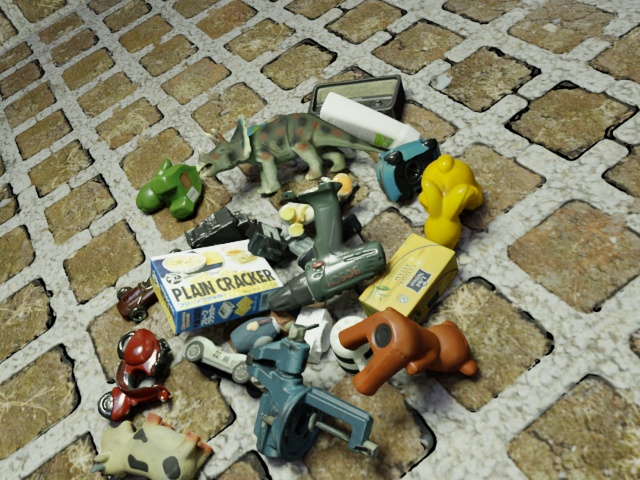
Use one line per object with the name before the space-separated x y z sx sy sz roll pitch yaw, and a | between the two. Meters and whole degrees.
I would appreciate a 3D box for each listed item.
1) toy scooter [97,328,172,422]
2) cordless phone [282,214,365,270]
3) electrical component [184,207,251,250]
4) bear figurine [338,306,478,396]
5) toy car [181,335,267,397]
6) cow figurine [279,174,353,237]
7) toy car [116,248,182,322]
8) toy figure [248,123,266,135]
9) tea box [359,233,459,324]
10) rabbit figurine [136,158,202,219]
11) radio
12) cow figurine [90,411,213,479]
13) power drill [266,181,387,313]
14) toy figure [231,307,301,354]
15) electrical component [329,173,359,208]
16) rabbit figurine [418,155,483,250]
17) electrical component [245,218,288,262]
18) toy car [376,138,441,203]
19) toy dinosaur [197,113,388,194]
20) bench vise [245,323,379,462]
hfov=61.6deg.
toy scooter | -0.332 0.254 1.017 0.135 0.075 0.184 -2 55 21
cordless phone | -0.002 -0.004 1.103 0.146 0.088 0.184 -39 31 -11
electrical component | -0.205 -0.004 1.149 0.134 0.114 0.058 -31 50 -2
bear figurine | 0.146 0.175 0.851 0.132 0.195 0.120 -43 47 26
toy car | -0.168 0.227 0.973 0.202 0.073 0.056 14 59 30
cow figurine | -0.009 -0.078 1.115 0.167 0.068 0.098 -33 13 -4
toy car | -0.356 0.093 1.174 0.202 0.053 0.089 -39 46 -10
toy figure | -0.121 -0.256 1.337 0.180 0.089 0.082 -1 60 18
tea box | 0.162 0.080 0.967 0.098 0.068 0.169 25 64 36
rabbit figurine | -0.387 -0.131 1.328 0.170 0.121 0.159 -15 44 30
radio | 0.088 -0.329 1.323 0.230 0.073 0.131 -2 52 22
cow figurine | -0.295 0.364 0.911 0.195 0.085 0.127 11 52 28
power drill | -0.009 0.008 0.965 0.232 0.086 0.207 -16 80 7
toy figure | -0.090 0.161 1.005 0.154 0.064 0.058 -26 83 -6
electrical component | 0.028 -0.103 1.187 0.078 0.045 0.102 30 68 6
rabbit figurine | 0.242 -0.062 1.009 0.122 0.162 0.173 9 70 14
electrical component | -0.106 0.009 1.087 0.047 0.075 0.119 -60 28 21
toy car | 0.176 -0.157 1.134 0.162 0.109 0.103 -33 31 -18
toy dinosaur | -0.068 -0.216 1.201 0.405 0.192 0.131 -17 10 5
bench vise | -0.010 0.252 0.833 0.241 0.128 0.223 17 86 33
